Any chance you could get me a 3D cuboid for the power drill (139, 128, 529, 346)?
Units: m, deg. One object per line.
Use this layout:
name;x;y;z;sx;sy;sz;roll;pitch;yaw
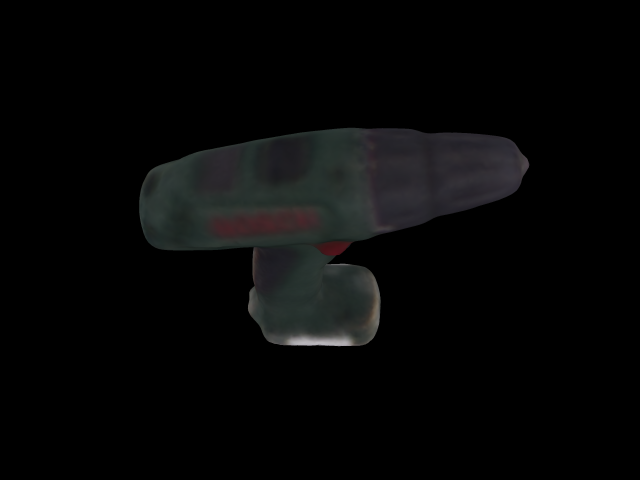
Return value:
power drill;0.004;0.001;0.400;0.229;0.208;0.075;0;58;0
